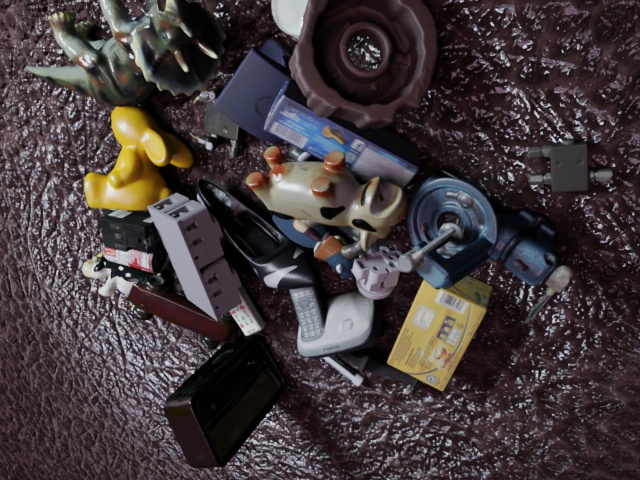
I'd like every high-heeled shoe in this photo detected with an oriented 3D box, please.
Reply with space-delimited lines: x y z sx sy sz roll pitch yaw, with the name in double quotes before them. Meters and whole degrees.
"high-heeled shoe" -0.100 -0.016 0.822 0.249 0.086 0.145 18 139 44

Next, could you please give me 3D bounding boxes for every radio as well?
"radio" -0.158 0.269 0.935 0.073 0.229 0.131 -18 102 30

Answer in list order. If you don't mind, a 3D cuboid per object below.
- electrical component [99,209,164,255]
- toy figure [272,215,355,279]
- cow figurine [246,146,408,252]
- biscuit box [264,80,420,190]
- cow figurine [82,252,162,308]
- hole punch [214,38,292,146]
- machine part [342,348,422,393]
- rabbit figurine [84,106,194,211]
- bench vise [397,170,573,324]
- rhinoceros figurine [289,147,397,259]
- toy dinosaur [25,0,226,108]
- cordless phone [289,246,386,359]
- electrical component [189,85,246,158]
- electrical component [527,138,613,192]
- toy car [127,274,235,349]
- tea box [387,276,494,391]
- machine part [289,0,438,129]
"electrical component" -0.309 -0.026 0.930 0.134 0.115 0.058 11 115 27
"toy figure" -0.003 -0.001 0.821 0.154 0.064 0.057 38 119 5
"cow figurine" 0.018 -0.050 0.688 0.195 0.085 0.127 9 151 27
"biscuit box" 0.031 -0.132 0.702 0.202 0.063 0.059 26 127 -11
"cow figurine" -0.386 0.063 1.042 0.167 0.068 0.098 27 118 9
"hole punch" -0.070 -0.200 0.743 0.116 0.092 0.142 43 122 -3
"machine part" 0.101 0.207 0.874 0.139 0.084 0.039 22 85 3
"rabbit figurine" -0.299 -0.135 0.876 0.163 0.122 0.173 3 97 22
"bench vise" 0.181 0.009 0.642 0.224 0.240 0.128 49 130 17
"rhinoceros figurine" 0.026 -0.063 0.770 0.190 0.073 0.112 46 127 -1
"toy dinosaur" -0.291 -0.269 0.803 0.405 0.131 0.192 -18 102 40
"cordless phone" 0.016 0.088 0.857 0.147 0.088 0.184 -21 85 33
"electrical component" -0.154 -0.181 0.818 0.078 0.045 0.102 27 123 14
"electrical component" 0.302 -0.091 0.650 0.094 0.021 0.063 1 114 27
"toy car" -0.253 0.130 0.995 0.202 0.053 0.089 25 119 -7
"tea box" 0.176 0.128 0.794 0.098 0.068 0.169 27 125 13
"machine part" 0.051 -0.218 0.633 0.179 0.056 0.179 0 90 -12
